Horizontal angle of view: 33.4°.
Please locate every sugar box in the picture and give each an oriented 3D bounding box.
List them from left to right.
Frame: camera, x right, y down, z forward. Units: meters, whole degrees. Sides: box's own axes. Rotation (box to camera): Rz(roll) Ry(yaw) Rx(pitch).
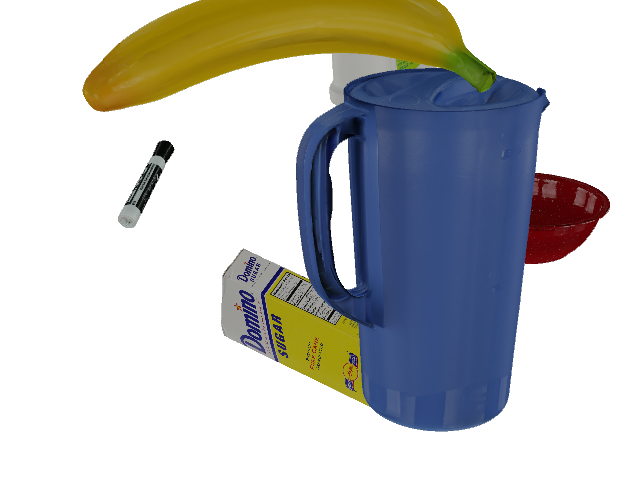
[{"bbox_3d":[-0.006,0.083,0.965,0.176,0.093,0.048,22,50,14],"label":"sugar box"}]

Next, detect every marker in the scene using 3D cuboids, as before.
[{"bbox_3d":[-0.175,-0.060,1.084,0.020,0.020,0.121,0,44,19],"label":"marker"}]

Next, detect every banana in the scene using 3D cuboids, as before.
[{"bbox_3d":[-0.016,-0.098,0.519,0.197,0.037,0.069,-6,45,-8],"label":"banana"}]

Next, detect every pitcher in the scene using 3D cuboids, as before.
[{"bbox_3d":[0.073,0.007,0.742,0.149,0.243,0.144,6,21,16],"label":"pitcher"}]

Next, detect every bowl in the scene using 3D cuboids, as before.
[{"bbox_3d":[0.207,-0.019,1.078,0.162,0.055,0.162,0,23,0],"label":"bowl"}]

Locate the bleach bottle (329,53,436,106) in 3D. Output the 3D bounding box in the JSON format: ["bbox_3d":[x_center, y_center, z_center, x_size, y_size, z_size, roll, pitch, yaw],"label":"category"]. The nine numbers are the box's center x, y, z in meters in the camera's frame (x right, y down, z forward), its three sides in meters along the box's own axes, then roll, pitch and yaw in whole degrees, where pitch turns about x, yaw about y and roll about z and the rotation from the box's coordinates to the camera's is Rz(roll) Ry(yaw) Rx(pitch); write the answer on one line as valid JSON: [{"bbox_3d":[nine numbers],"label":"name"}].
[{"bbox_3d":[0.040,-0.230,0.811,0.068,0.251,0.102,13,38,29],"label":"bleach bottle"}]
